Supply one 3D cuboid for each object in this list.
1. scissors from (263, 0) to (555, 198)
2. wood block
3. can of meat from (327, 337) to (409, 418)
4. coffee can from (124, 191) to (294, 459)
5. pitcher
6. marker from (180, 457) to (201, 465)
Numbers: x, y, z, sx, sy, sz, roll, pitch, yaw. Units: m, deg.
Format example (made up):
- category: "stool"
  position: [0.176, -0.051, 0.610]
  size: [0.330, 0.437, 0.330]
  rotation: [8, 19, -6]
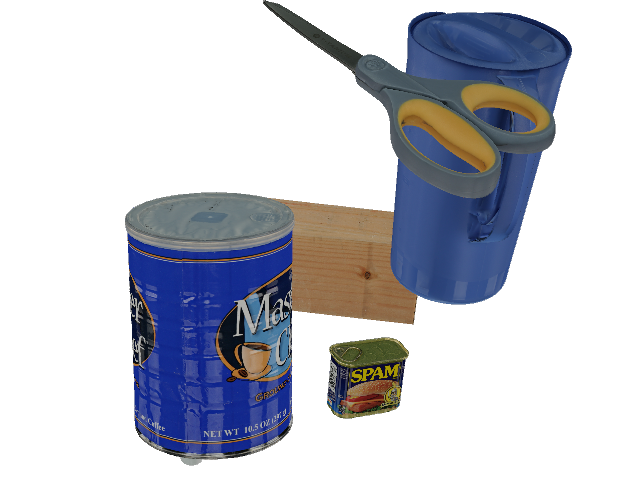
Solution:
- category: "scissors"
  position: [0.050, -0.091, 0.583]
  size: [0.096, 0.016, 0.202]
  rotation: [-14, 45, -20]
- category: "wood block"
  position: [-0.002, 0.018, 1.090]
  size: [0.206, 0.091, 0.090]
  rotation: [7, 22, 4]
- category: "can of meat"
  position: [0.060, 0.181, 1.400]
  size: [0.102, 0.084, 0.057]
  rotation: [-5, 25, -22]
- category: "coffee can"
  position: [-0.068, 0.050, 0.669]
  size: [0.103, 0.140, 0.103]
  rotation: [1, 18, 0]
- category: "pitcher"
  position: [0.129, -0.063, 0.914]
  size: [0.145, 0.243, 0.149]
  rotation: [22, 36, 24]
- category: "marker"
  position: [-0.104, 0.132, 0.873]
  size: [0.020, 0.121, 0.020]
  rotation: [5, 28, -3]
